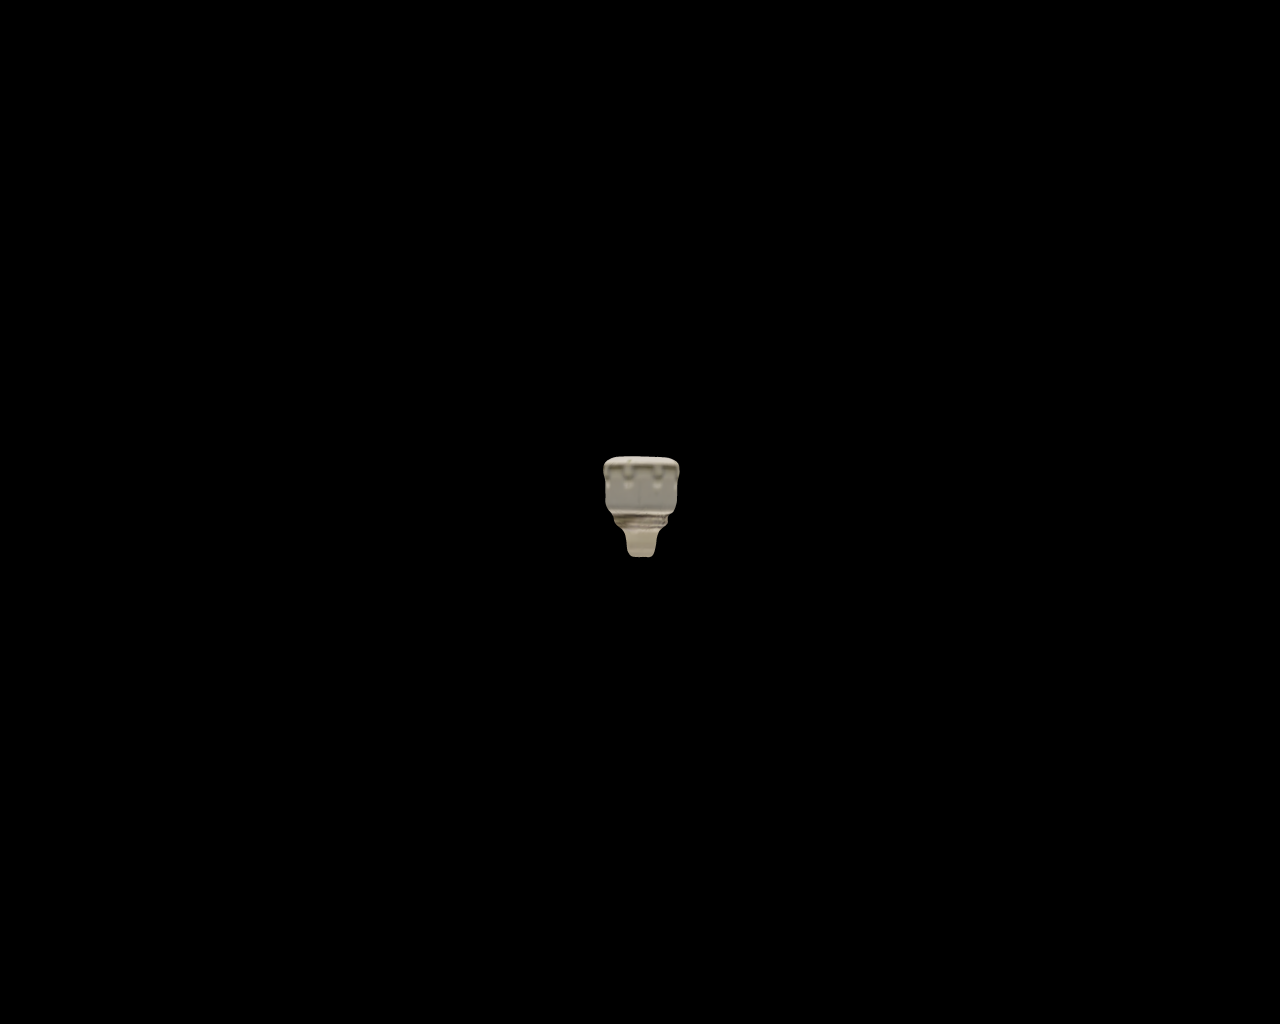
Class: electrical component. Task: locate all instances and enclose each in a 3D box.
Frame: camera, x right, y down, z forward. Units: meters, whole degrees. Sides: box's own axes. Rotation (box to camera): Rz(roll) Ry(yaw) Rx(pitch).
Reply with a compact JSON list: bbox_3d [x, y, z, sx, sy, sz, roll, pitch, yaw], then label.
[{"bbox_3d":[0.001,-0.003,0.650,0.048,0.062,0.048,0,0,0],"label":"electrical component"}]
